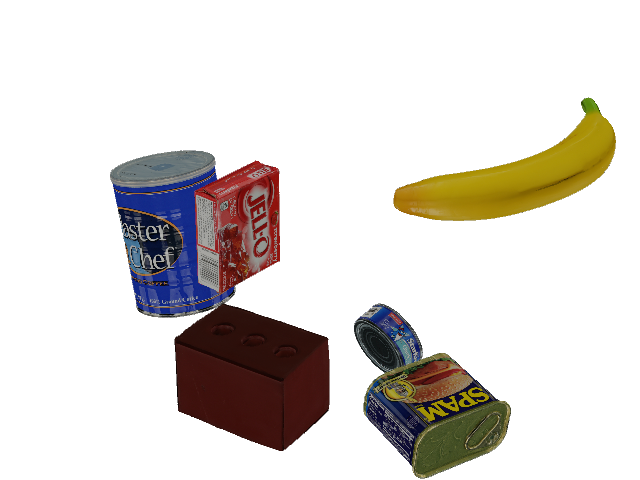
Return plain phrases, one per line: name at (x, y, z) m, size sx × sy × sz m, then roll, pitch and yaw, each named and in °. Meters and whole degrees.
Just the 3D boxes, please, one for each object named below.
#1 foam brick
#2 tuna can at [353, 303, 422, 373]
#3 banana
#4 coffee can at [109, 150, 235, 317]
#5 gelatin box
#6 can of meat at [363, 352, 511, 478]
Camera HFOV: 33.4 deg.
foam brick at (-0.040, 0.079, 0.628) m, size 0.078 × 0.051 × 0.052 m, roll 16°, pitch 29°, yaw 26°
tuna can at (0.080, 0.120, 1.273) m, size 0.033 × 0.086 × 0.086 m, roll -36°, pitch 17°, yaw -25°
banana at (0.148, -0.049, 0.773) m, size 0.197 × 0.037 × 0.070 m, roll -24°, pitch 33°, yaw -25°
coffee can at (-0.145, -0.008, 1.056) m, size 0.103 × 0.140 × 0.103 m, roll -7°, pitch 19°, yaw 2°
gelatin box at (-0.066, -0.011, 0.869) m, size 0.030 × 0.089 × 0.073 m, roll 23°, pitch 36°, yaw 33°
can of meat at (0.100, 0.150, 0.936) m, size 0.101 × 0.057 × 0.084 m, roll -15°, pitch 36°, yaw -28°
